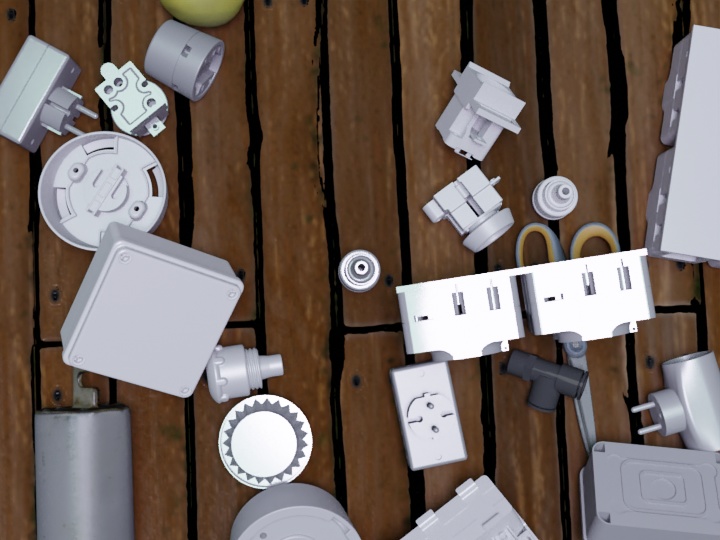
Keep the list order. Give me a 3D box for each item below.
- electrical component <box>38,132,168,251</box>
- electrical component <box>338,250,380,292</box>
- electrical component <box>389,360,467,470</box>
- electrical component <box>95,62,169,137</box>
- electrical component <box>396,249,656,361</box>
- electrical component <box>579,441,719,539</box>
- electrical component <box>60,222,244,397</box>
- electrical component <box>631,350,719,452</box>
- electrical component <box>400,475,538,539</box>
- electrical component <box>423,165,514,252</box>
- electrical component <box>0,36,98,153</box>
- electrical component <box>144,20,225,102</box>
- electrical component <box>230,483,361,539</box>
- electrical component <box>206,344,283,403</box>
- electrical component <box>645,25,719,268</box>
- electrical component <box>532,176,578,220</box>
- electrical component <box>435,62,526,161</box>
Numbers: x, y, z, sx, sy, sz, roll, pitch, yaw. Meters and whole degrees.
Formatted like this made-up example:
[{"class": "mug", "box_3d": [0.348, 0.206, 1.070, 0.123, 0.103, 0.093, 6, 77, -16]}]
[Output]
[{"class": "electrical component", "box_3d": [-0.206, -0.063, 0.877, 0.099, 0.064, 0.099, 0, 87, -2]}, {"class": "electrical component", "box_3d": [0.000, 0.000, 0.881, 0.035, 0.061, 0.035, 0, 86, -2]}, {"class": "electrical component", "box_3d": [0.056, 0.117, 0.868, 0.047, 0.075, 0.083, -11, 87, -2]}, {"class": "electrical component", "box_3d": [-0.185, -0.137, 0.887, 0.048, 0.055, 0.066, -40, 88, -3]}, {"class": "electrical component", "box_3d": [0.129, 0.029, 0.848, 0.186, 0.105, 0.060, -9, 88, 6]}, {"class": "electrical component", "box_3d": [0.236, 0.188, 0.861, 0.113, 0.057, 0.078, 5, 49, 1]}, {"class": "electrical component", "box_3d": [-0.165, 0.032, 0.845, 0.109, 0.056, 0.108, 20, 105, -27]}, {"class": "electrical component", "box_3d": [0.265, 0.114, 0.889, 0.079, 0.044, 0.077, -16, 87, -3]}, {"class": "electrical component", "box_3d": [0.073, 0.225, 0.861, 0.121, 0.063, 0.078, -37, 47, -3]}, {"class": "electrical component", "box_3d": [0.095, -0.049, 0.895, 0.066, 0.048, 0.055, -36, 81, -3]}, {"class": "electrical component", "box_3d": [-0.255, -0.136, 0.889, 0.076, 0.047, 0.083, 28, 86, 0]}, {"class": "electrical component", "box_3d": [-0.146, -0.175, 0.892, 0.047, 0.055, 0.055, 27, 86, 4]}, {"class": "electrical component", "box_3d": [-0.054, 0.223, 0.861, 0.108, 0.060, 0.108, -3, 107, -9]}, {"class": "electrical component", "box_3d": [-0.095, 0.082, 0.882, 0.062, 0.048, 0.048, -8, 87, -9]}, {"class": "electrical component", "box_3d": [0.307, -0.097, 0.896, 0.105, 0.060, 0.186, 10, 86, -1]}, {"class": "electrical component", "box_3d": [0.163, -0.061, 0.889, 0.035, 0.061, 0.035, 0, 86, -2]}, {"class": "electrical component", "box_3d": [0.096, -0.129, 0.886, 0.042, 0.081, 0.063, 23, 115, -23]}]
